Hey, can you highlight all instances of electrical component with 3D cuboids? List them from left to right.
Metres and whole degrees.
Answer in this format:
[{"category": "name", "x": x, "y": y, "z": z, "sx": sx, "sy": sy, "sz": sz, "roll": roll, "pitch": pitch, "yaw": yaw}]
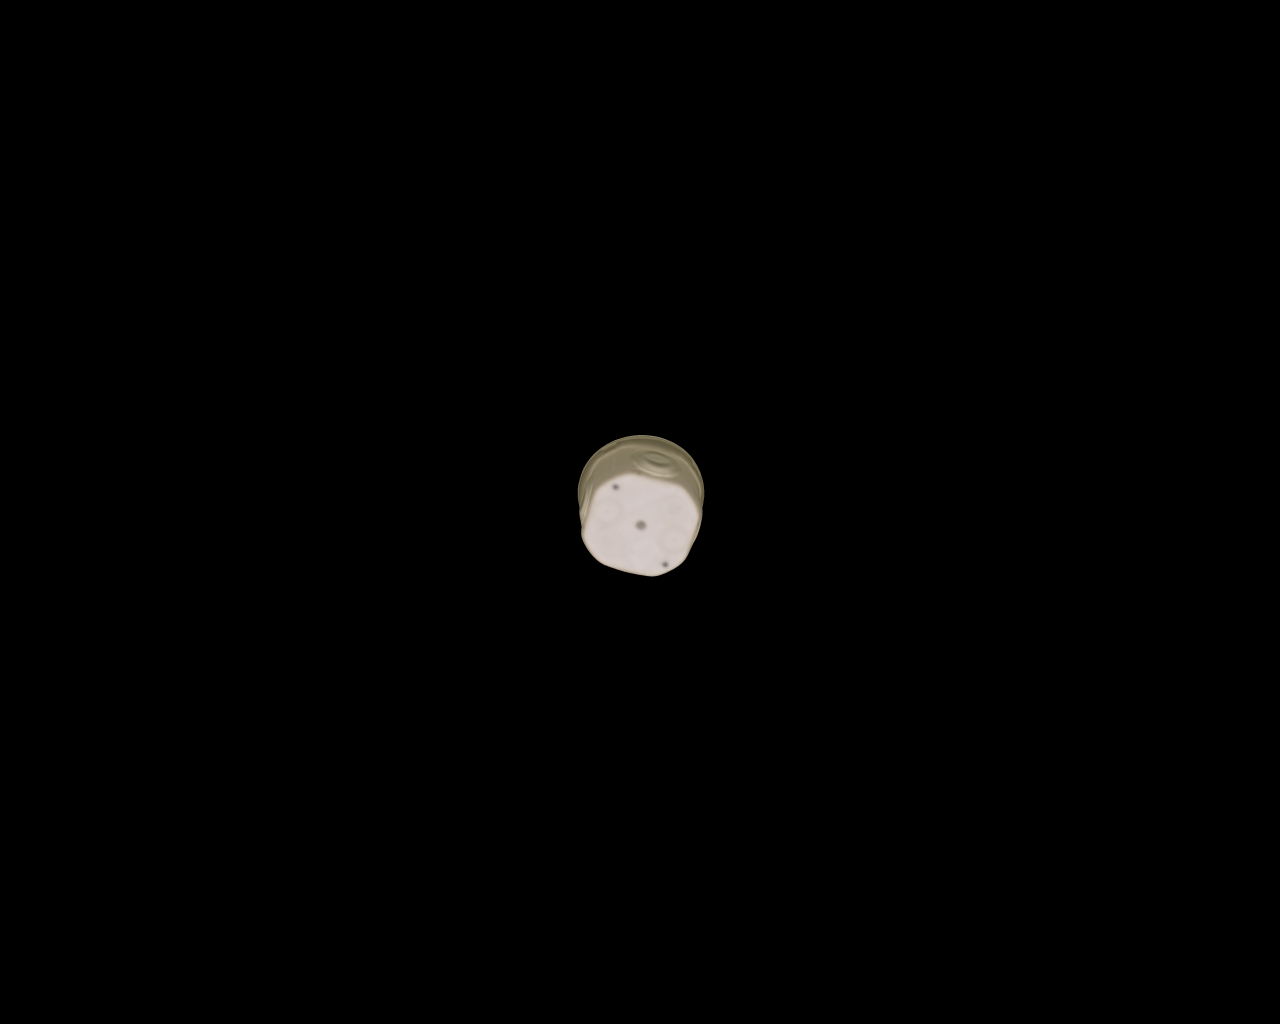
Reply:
[{"category": "electrical component", "x": 0.001, "y": -0.003, "z": 0.650, "sx": 0.080, "sy": 0.080, "sz": 0.051, "roll": 0, "pitch": 27, "yaw": 0}]
